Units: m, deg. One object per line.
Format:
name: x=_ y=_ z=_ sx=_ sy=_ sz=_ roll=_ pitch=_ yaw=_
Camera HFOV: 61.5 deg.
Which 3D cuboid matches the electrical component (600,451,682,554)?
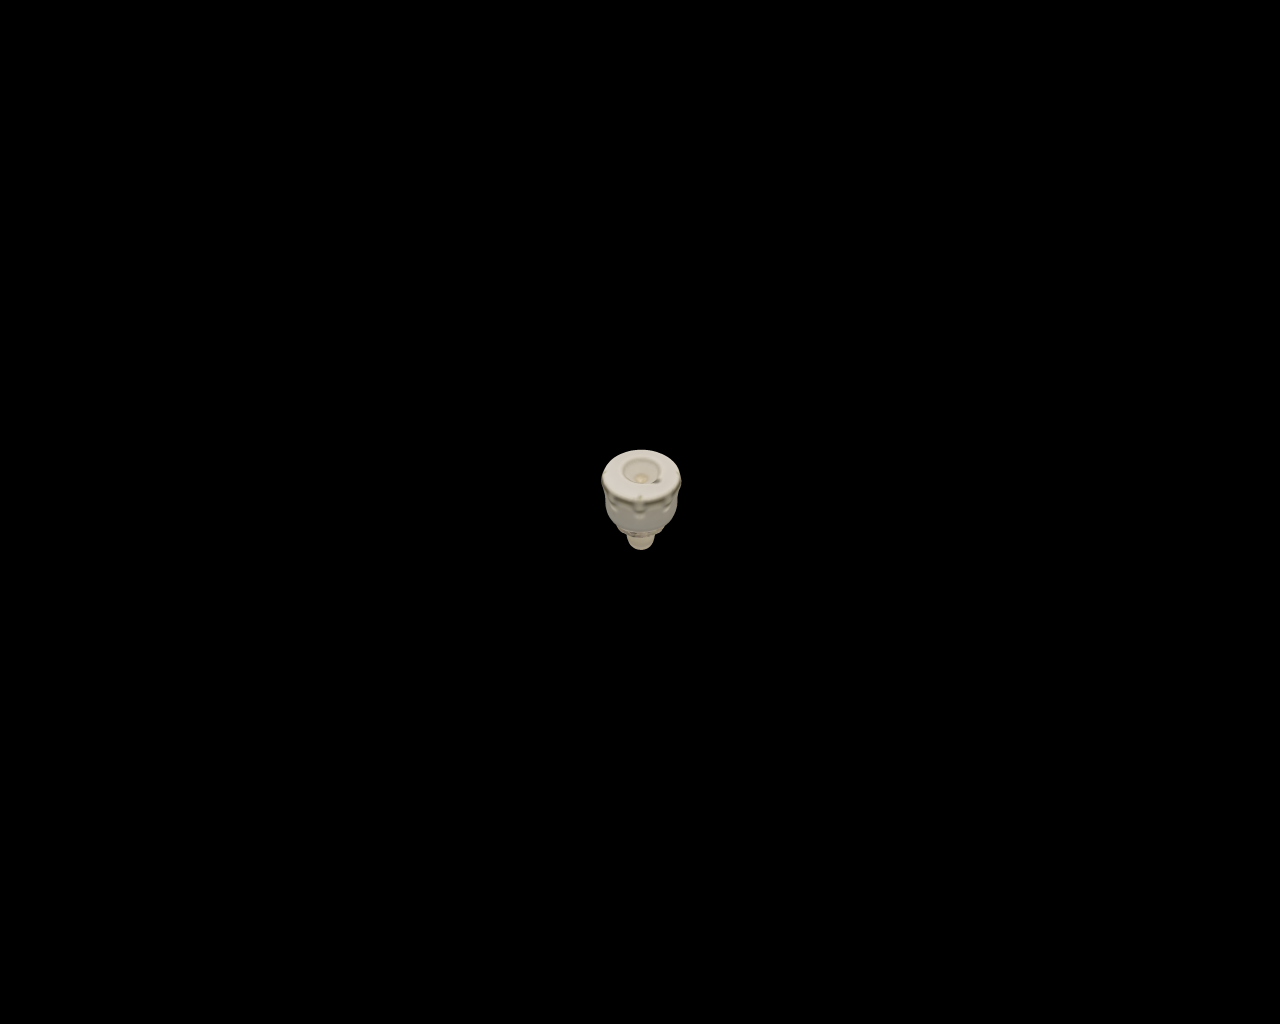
electrical component: x=0.001 y=-0.003 z=0.650 sx=0.048 sy=0.062 sz=0.048 roll=0 pitch=42 yaw=0
